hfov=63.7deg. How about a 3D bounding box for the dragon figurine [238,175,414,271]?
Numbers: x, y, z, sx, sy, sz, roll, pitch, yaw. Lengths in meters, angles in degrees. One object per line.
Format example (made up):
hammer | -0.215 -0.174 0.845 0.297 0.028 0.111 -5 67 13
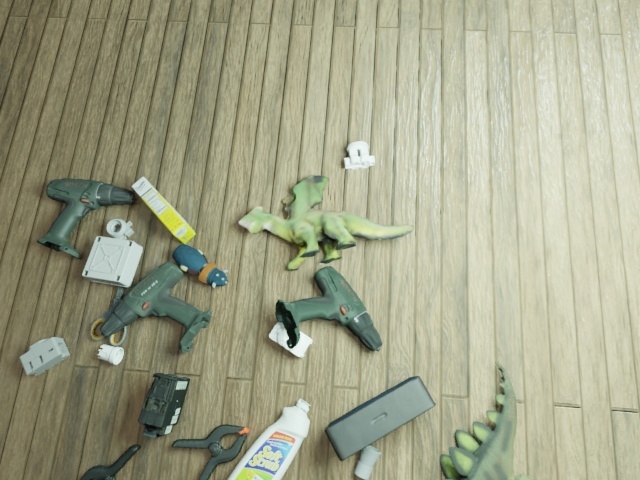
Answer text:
dragon figurine | 0.004 -0.065 1.282 0.411 0.247 0.120 -14 -25 -3
